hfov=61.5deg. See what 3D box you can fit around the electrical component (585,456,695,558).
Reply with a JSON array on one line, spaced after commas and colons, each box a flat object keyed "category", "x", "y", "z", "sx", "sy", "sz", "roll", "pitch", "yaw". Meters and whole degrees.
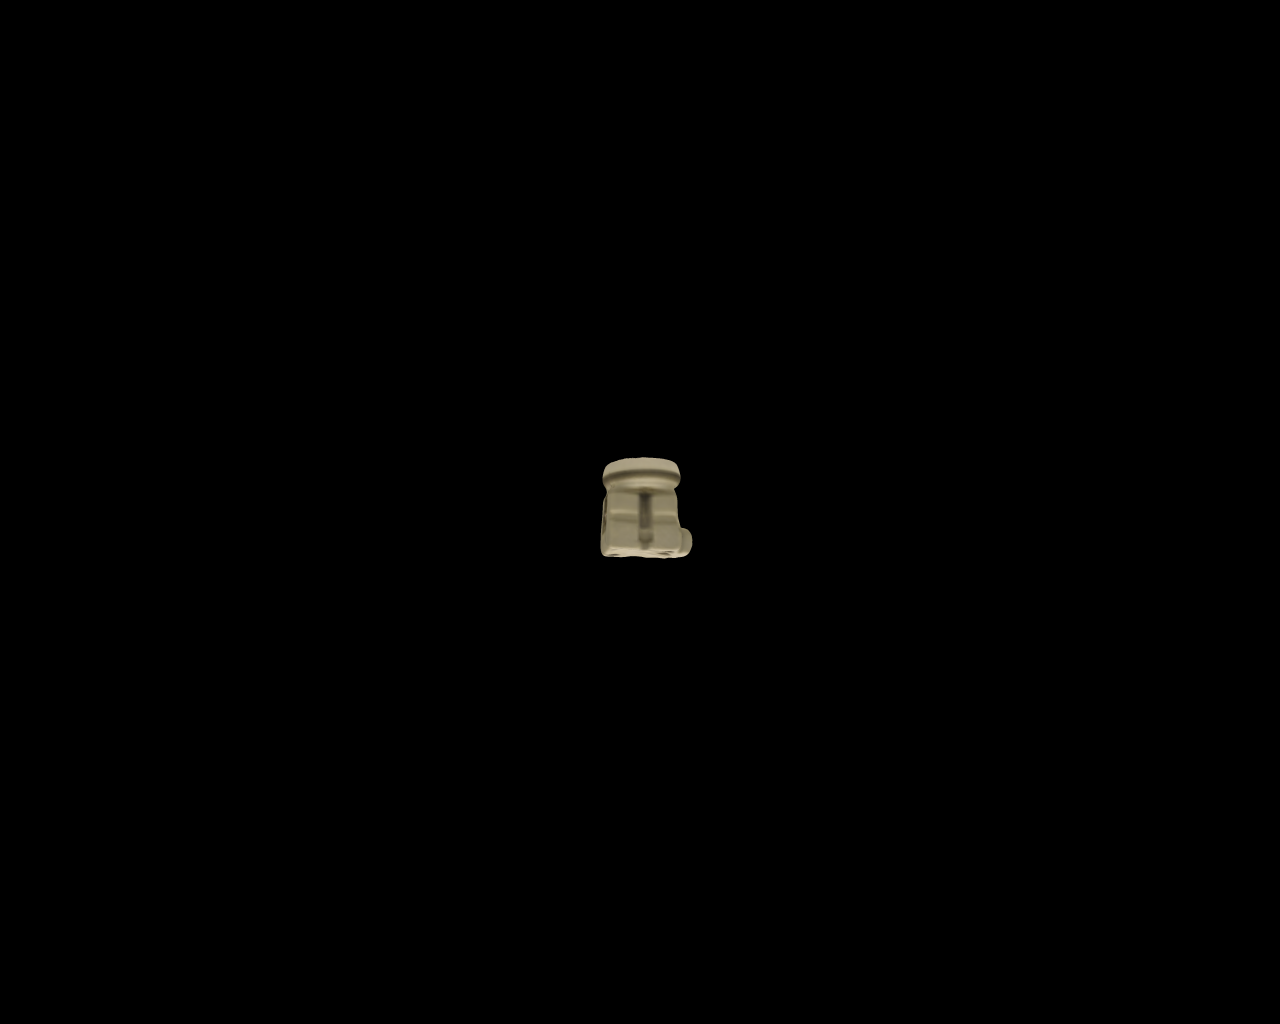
[{"category": "electrical component", "x": 0.001, "y": -0.003, "z": 0.650, "sx": 0.066, "sy": 0.055, "sz": 0.048, "roll": 2, "pitch": -11, "yaw": -12}]
